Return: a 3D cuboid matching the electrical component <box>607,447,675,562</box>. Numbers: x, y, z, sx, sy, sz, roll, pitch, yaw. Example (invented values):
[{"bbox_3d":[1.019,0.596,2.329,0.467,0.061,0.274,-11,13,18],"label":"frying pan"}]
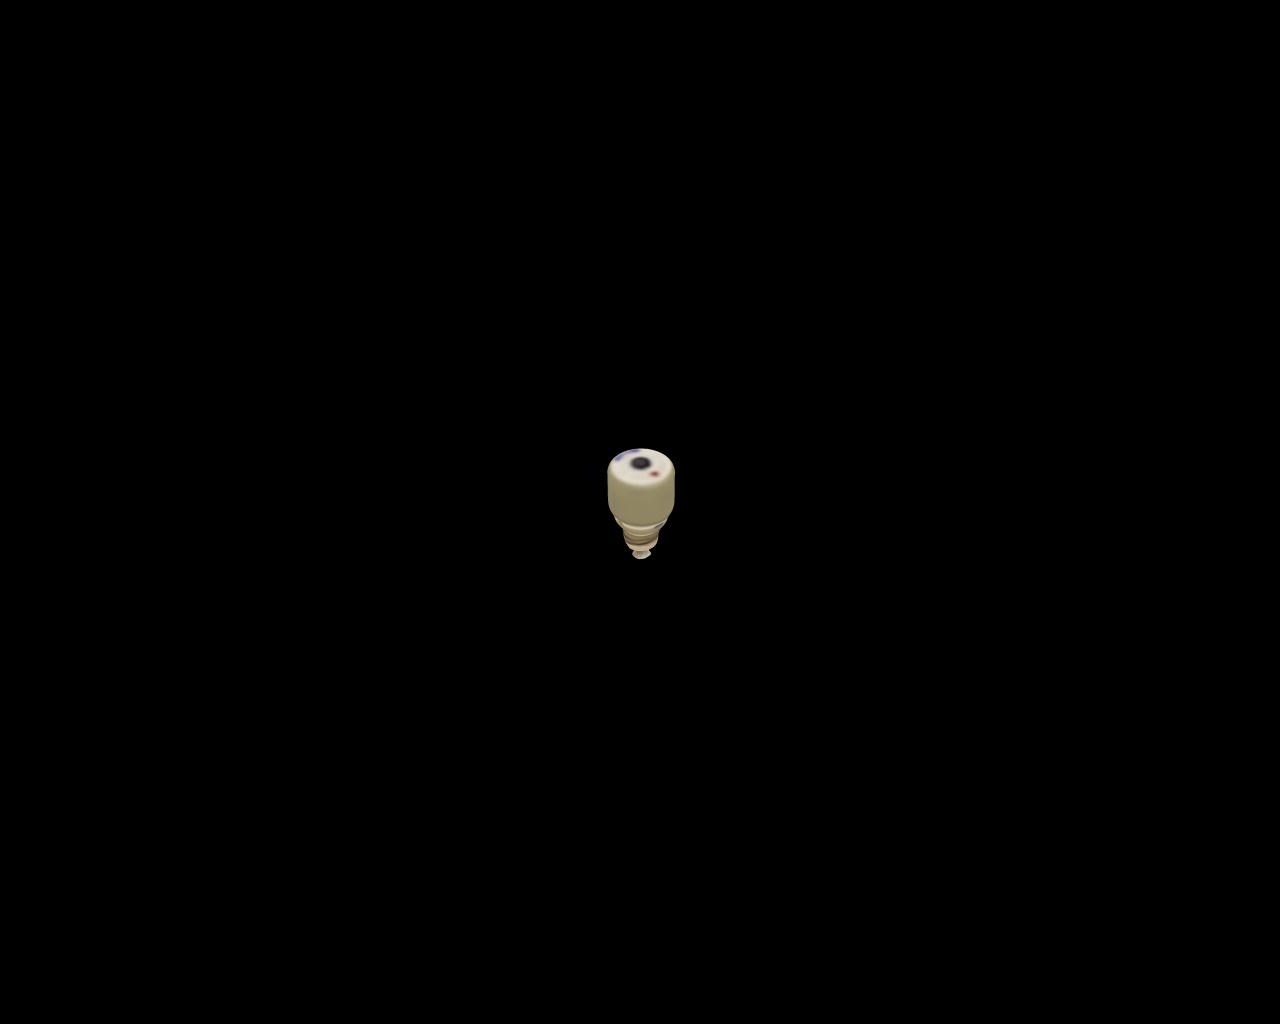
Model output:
[{"bbox_3d":[0.001,-0.003,0.650,0.040,0.078,0.040,0,40,0],"label":"electrical component"}]
